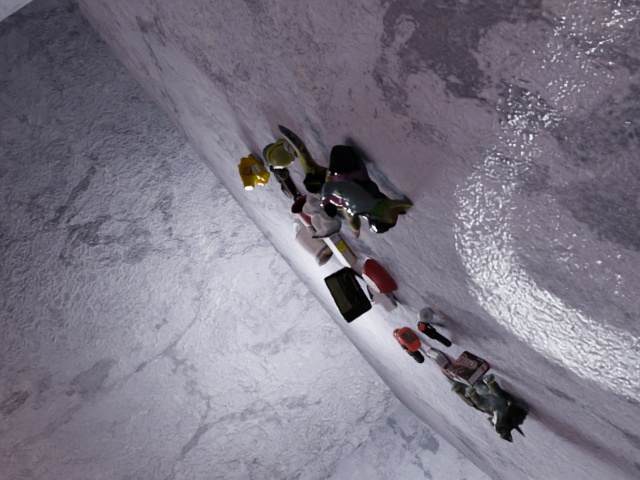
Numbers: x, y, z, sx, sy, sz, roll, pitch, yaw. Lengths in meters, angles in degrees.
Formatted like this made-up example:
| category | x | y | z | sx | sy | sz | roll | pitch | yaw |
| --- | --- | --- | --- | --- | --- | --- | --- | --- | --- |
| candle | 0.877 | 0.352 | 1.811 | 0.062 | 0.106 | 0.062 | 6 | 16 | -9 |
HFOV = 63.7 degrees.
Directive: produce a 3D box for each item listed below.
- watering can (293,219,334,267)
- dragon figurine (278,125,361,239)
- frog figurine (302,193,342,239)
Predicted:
| category | x | y | z | sx | sy | sz | roll | pitch | yaw |
| --- | --- | --- | --- | --- | --- | --- | --- | --- | --- |
| watering can | -0.034 | -0.013 | 2.158 | 0.105 | 0.226 | 0.341 | -40 | -16 | -19 |
| dragon figurine | 0.006 | -0.168 | 1.490 | 0.122 | 0.407 | 0.244 | -39 | 11 | -4 |
| frog figurine | 0.005 | -0.089 | 1.774 | 0.123 | 0.158 | 0.138 | -15 | 8 | -3 |
